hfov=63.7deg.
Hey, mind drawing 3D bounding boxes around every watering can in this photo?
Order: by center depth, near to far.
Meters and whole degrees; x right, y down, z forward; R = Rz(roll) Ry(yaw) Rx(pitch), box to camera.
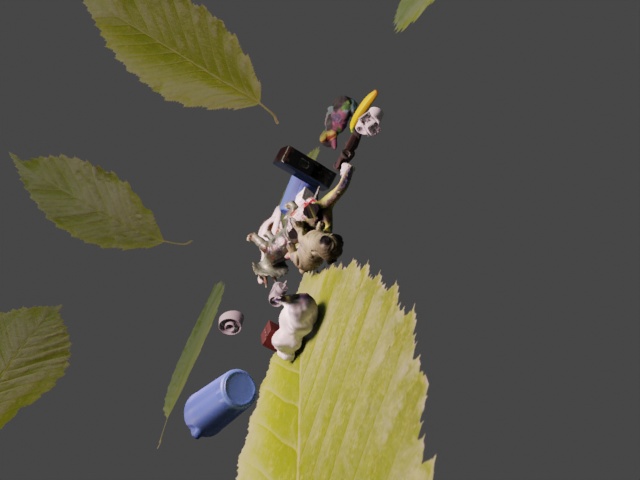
[{"bbox_3d":[-0.227,0.019,2.252,0.223,0.104,0.350,157,129,-76],"label":"watering can"}]

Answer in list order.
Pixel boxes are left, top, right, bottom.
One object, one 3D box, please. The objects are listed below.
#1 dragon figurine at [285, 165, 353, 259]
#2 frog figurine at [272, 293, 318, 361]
[{"bbox_3d":[0.005,-0.081,1.615,0.405,0.122,0.246,-55,6,19],"label":"dragon figurine"},{"bbox_3d":[-0.059,0.212,1.261,0.136,0.123,0.160,-17,80,61],"label":"frog figurine"}]
